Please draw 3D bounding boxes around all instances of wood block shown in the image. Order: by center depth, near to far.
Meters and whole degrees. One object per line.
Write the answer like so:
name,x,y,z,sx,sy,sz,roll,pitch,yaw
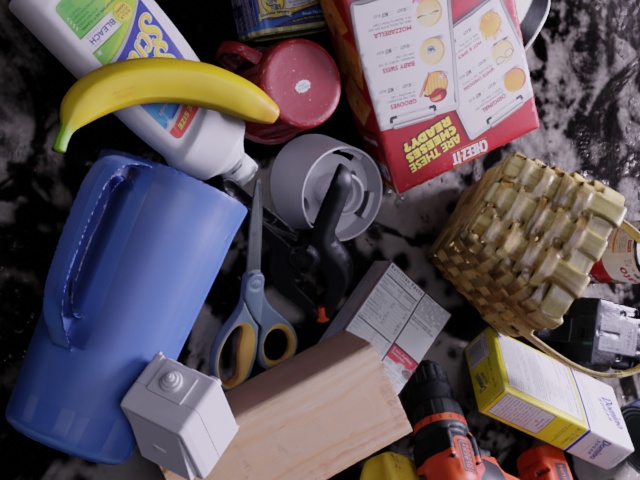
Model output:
wood block,-0.037,0.169,0.936,0.206,0.091,0.090,-27,101,-12

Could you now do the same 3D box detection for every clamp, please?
clamp,-0.006,0.001,0.965,0.171,0.120,0.039,62,31,-35

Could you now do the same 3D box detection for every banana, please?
banana,-0.131,-0.118,0.883,0.197,0.037,0.069,-11,95,-22

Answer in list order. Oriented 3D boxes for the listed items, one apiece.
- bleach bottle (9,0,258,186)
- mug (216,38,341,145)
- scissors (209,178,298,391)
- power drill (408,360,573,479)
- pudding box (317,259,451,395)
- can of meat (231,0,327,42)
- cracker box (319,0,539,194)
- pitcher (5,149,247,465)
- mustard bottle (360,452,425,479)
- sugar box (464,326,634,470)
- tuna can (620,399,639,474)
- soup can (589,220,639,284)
bleach bottle,-0.145,-0.146,0.932,0.250,0.068,0.102,45,72,-20
mug,-0.042,-0.144,0.969,0.117,0.082,0.093,36,74,-21
scissors,-0.046,0.045,0.961,0.096,0.016,0.202,7,108,-37
power drill,0.167,0.216,1.045,0.187,0.057,0.184,24,41,-32
pudding box,0.062,0.088,1.036,0.090,0.039,0.113,42,70,-17
can of meat,-0.035,-0.232,0.989,0.101,0.058,0.084,-14,96,-26
cracker box,0.102,-0.175,0.997,0.164,0.072,0.213,-25,121,-12
pitcher,-0.168,0.052,0.874,0.149,0.145,0.243,25,81,-23
mustard bottle,0.123,0.275,1.037,0.191,0.058,0.096,25,48,-33
sugar box,0.233,0.162,1.087,0.176,0.048,0.093,29,32,-23
tuna can,0.358,0.212,1.148,0.033,0.086,0.086,-19,97,-26
soup can,0.320,0.012,1.125,0.068,0.102,0.068,1,87,-28
